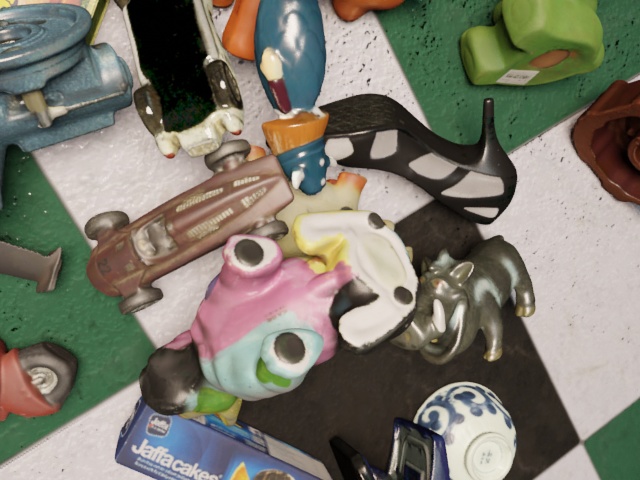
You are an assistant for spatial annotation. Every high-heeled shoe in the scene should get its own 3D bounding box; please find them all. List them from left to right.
[{"bbox_3d":[0.077,-0.067,0.545,0.249,0.086,0.145,-6,126,2],"label":"high-heeled shoe"}]

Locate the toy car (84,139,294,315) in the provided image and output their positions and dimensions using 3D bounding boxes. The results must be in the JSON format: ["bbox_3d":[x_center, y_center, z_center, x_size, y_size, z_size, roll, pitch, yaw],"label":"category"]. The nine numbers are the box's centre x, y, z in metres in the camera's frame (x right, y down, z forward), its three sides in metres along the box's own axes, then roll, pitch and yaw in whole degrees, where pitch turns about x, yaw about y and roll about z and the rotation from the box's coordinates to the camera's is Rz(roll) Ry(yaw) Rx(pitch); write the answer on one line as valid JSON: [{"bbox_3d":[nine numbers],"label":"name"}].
[{"bbox_3d":[-0.115,-0.008,0.444,0.202,0.053,0.089,-25,83,21],"label":"toy car"}]

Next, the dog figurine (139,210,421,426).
[{"bbox_3d":[-0.042,0.078,0.438,0.191,0.219,0.108,-16,69,-35],"label":"dog figurine"}]

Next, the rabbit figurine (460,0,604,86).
[{"bbox_3d":[0.227,-0.255,0.538,0.159,0.121,0.170,-3,79,-8],"label":"rabbit figurine"}]

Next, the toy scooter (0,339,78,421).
[{"bbox_3d":[-0.309,0.114,0.433,0.183,0.075,0.135,38,85,-19],"label":"toy scooter"}]

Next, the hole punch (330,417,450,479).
[{"bbox_3d":[0.076,0.239,0.520,0.092,0.142,0.115,-18,86,-18],"label":"hole punch"}]

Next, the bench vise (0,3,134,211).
[{"bbox_3d":[-0.249,-0.131,0.348,0.224,0.129,0.240,-18,132,-15],"label":"bench vise"}]

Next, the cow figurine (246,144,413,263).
[{"bbox_3d":[-0.001,-0.002,0.504,0.195,0.085,0.127,16,85,-17],"label":"cow figurine"}]

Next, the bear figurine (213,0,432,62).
[{"bbox_3d":[0.003,-0.236,0.490,0.196,0.132,0.120,-8,59,-43],"label":"bear figurine"}]

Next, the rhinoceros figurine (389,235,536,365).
[{"bbox_3d":[0.139,0.057,0.518,0.190,0.073,0.112,-27,115,-36],"label":"rhinoceros figurine"}]

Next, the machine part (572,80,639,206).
[{"bbox_3d":[0.359,-0.094,0.556,0.179,0.179,0.056,46,79,-13],"label":"machine part"}]

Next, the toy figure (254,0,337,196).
[{"bbox_3d":[-0.018,-0.111,0.427,0.064,0.058,0.154,-15,116,-24],"label":"toy figure"}]

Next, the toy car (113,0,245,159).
[{"bbox_3d":[-0.114,-0.157,0.426,0.073,0.056,0.201,-19,76,4],"label":"toy car"}]

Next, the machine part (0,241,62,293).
[{"bbox_3d":[-0.285,0.009,0.437,0.139,0.084,0.039,18,64,-24],"label":"machine part"}]

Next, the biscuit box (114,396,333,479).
[{"bbox_3d":[-0.086,0.208,0.505,0.202,0.059,0.063,31,85,-15],"label":"biscuit box"}]
